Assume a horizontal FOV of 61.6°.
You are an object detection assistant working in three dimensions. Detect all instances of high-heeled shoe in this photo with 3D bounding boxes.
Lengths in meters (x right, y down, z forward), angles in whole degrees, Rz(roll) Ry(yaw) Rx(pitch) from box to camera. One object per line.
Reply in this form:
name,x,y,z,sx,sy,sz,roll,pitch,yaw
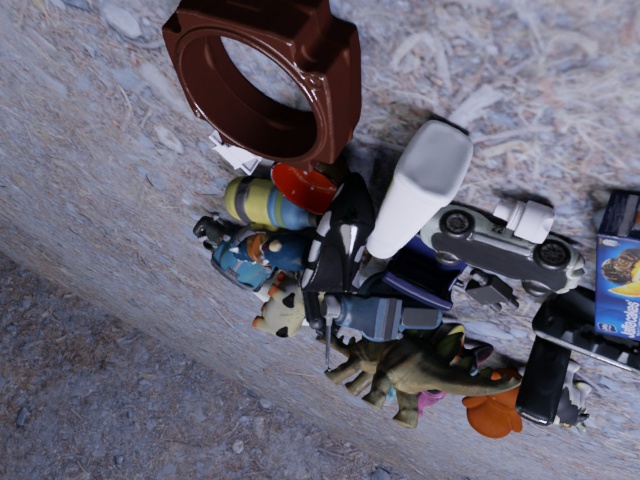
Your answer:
high-heeled shoe,0.022,-0.001,0.726,0.086,0.145,0.249,3,176,-9

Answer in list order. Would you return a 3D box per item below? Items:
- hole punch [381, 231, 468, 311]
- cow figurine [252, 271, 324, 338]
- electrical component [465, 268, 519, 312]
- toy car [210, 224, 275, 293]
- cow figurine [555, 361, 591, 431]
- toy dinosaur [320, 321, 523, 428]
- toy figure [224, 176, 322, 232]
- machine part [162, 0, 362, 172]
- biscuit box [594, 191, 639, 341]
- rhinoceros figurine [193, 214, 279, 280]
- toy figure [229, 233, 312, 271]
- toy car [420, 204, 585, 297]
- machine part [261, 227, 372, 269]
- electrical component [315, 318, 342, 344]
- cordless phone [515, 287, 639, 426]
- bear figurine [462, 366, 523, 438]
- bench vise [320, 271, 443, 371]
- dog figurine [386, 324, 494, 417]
hole punch,0.150,0.055,0.798,0.142,0.092,0.115,23,158,7
cow figurine,-0.042,0.121,1.065,0.127,0.085,0.194,29,123,-4
electrical component,0.250,0.076,0.802,0.094,0.021,0.063,37,154,-15
toy car,-0.116,0.015,0.974,0.109,0.162,0.103,40,118,0
cow figurine,0.416,0.279,0.912,0.068,0.098,0.167,-4,139,40
toy dinosaur,0.151,0.214,0.944,0.105,0.198,0.472,36,166,-34
toy figure,-0.065,-0.058,0.823,0.180,0.082,0.089,12,154,36
machine part,-0.060,-0.177,0.592,0.201,0.087,0.201,22,155,17
biscuit box,0.339,0.037,0.587,0.059,0.063,0.202,12,149,34
rhinoceros figurine,-0.174,0.023,1.097,0.190,0.073,0.112,36,155,-14
toy figure,-0.072,0.017,0.832,0.155,0.058,0.064,6,132,38
toy car,0.224,0.012,0.674,0.202,0.056,0.073,20,147,18
machine part,-0.002,-0.003,0.860,0.244,0.079,0.079,10,148,36
electrical component,0.025,0.182,1.176,0.048,0.075,0.119,24,158,12
cordless phone,0.335,0.162,0.682,0.147,0.184,0.088,21,149,18
bear figurine,0.343,0.287,1.018,0.120,0.132,0.195,20,135,18
bench vise,0.071,0.111,0.894,0.223,0.128,0.241,-6,-172,-28
dog figurine,0.226,0.232,1.037,0.108,0.191,0.219,37,120,-8
